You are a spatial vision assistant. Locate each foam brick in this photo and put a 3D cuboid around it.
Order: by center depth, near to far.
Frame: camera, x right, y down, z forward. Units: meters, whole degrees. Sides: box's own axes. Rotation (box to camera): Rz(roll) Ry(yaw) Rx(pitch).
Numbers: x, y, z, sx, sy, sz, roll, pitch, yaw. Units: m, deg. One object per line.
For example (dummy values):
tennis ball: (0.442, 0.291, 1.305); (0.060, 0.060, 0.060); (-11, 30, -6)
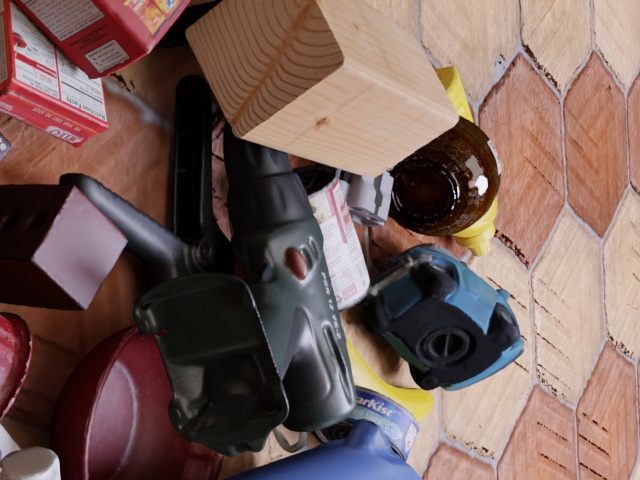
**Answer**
foam brick: (-0.162, 0.004, 0.608); (0.051, 0.078, 0.053); (54, 49, -41)

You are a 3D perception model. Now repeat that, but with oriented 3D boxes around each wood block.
wood block: (0.010, -0.115, 0.762); (0.205, 0.091, 0.090); (9, 51, -63)

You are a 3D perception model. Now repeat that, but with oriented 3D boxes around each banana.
banana: (0.051, 0.128, 0.939); (0.197, 0.037, 0.069); (46, 54, -44)

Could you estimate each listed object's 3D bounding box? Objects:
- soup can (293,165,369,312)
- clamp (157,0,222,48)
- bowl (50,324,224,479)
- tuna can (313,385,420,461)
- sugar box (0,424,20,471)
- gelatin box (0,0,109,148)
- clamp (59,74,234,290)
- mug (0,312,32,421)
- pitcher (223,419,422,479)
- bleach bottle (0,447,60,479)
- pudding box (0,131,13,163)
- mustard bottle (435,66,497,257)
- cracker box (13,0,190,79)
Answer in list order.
soup can: (-0.005, 0.001, 0.834); (0.068, 0.069, 0.102); (-44, 124, -45)
clamp: (-0.048, -0.166, 0.773); (0.039, 0.120, 0.171); (70, 16, 8)
bowl: (-0.120, 0.120, 0.672); (0.161, 0.055, 0.162); (4, 90, -65)
tuna can: (0.036, 0.155, 0.878); (0.086, 0.086, 0.033); (53, 52, -40)
sugar box: (-0.218, 0.178, 0.558); (0.176, 0.048, 0.093); (-60, 137, -40)
gelatin box: (-0.163, -0.106, 0.621); (0.073, 0.030, 0.089); (25, 45, -51)
clamp: (-0.091, -0.001, 0.742); (0.164, 0.036, 0.210); (-59, 137, -45)
mug: (-0.216, 0.065, 0.537); (0.117, 0.093, 0.081); (-44, 128, 1)
pitcher: (-0.018, 0.216, 0.704); (0.149, 0.145, 0.242); (61, 16, 16)
bleach bottle: (-0.146, 0.226, 0.590); (0.102, 0.068, 0.251); (-34, 130, -56)
pudding box: (-0.226, -0.055, 0.552); (0.113, 0.039, 0.090); (57, 46, -38)
mustard bottle: (0.129, -0.063, 1.030); (0.096, 0.058, 0.191); (-58, 134, -44)
cracker box: (-0.146, -0.223, 0.601); (0.213, 0.072, 0.164); (47, 51, -25)
